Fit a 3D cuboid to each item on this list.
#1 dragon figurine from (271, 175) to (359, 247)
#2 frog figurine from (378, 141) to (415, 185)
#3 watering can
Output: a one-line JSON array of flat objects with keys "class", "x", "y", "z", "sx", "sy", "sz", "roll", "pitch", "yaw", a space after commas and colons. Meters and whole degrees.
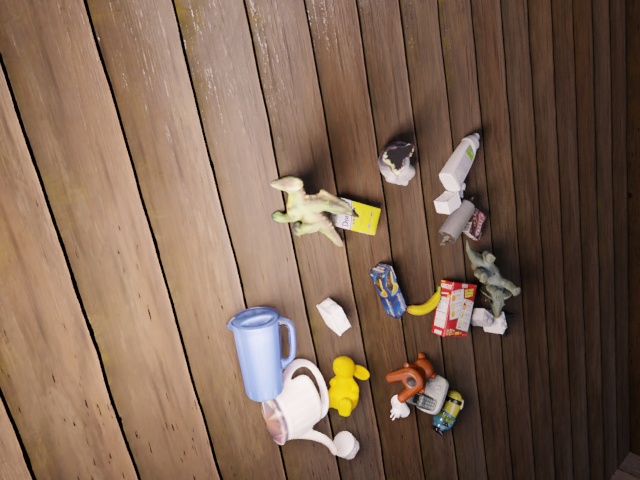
[{"class": "dragon figurine", "x": 0.004, "y": -0.073, "z": 1.451, "sx": 0.405, "sy": 0.243, "sz": 0.123, "roll": 31, "pitch": 73, "yaw": -36}, {"class": "frog figurine", "x": 0.262, "y": -0.255, "z": 1.741, "sx": 0.158, "sy": 0.123, "sz": 0.139, "roll": 50, "pitch": 51, "yaw": -73}, {"class": "watering can", "x": -0.056, "y": 0.540, "z": 1.559, "sx": 0.226, "sy": 0.103, "sz": 0.346, "roll": -20, "pitch": 99, "yaw": -35}]
